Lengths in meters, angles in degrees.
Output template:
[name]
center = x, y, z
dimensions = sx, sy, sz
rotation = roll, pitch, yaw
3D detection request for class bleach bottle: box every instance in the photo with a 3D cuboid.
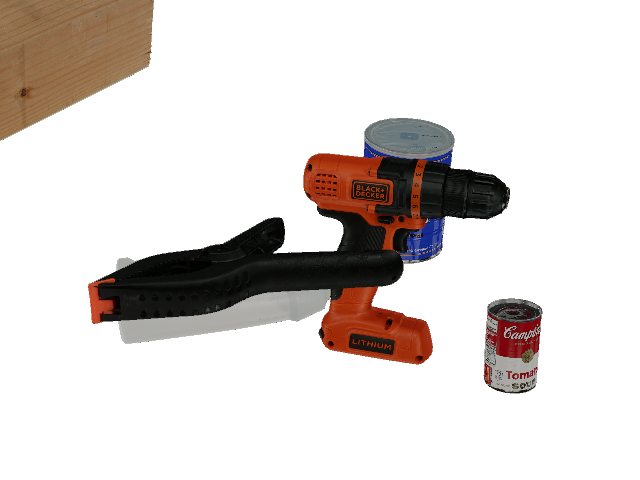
[bleach bottle]
center = -0.096, 0.055, 1.180
dimensions = 0.250, 0.068, 0.102
rotation = -6, 36, -5

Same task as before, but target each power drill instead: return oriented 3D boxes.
[power drill]
center = 0.072, 0.015, 0.973
dimensions = 0.184, 0.188, 0.057
rotation = 8, 19, 15

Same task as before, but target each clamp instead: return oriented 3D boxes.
[clamp]
center = -0.058, 0.023, 0.748
dimensions = 0.209, 0.036, 0.165
rotation = -15, 18, -39

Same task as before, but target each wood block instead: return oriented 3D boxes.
[wood block]
center = -0.246, -0.168, 0.914
dimensions = 0.090, 0.091, 0.205
rotation = 30, 42, 21

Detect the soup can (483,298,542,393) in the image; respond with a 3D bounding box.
[soup can]
center = 0.242, 0.133, 1.347
dimensions = 0.068, 0.102, 0.068
rotation = 0, 19, 0

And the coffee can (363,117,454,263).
[coffee can]
center = 0.098, -0.059, 1.241
dimensions = 0.103, 0.140, 0.103
rotation = 2, 29, -1
